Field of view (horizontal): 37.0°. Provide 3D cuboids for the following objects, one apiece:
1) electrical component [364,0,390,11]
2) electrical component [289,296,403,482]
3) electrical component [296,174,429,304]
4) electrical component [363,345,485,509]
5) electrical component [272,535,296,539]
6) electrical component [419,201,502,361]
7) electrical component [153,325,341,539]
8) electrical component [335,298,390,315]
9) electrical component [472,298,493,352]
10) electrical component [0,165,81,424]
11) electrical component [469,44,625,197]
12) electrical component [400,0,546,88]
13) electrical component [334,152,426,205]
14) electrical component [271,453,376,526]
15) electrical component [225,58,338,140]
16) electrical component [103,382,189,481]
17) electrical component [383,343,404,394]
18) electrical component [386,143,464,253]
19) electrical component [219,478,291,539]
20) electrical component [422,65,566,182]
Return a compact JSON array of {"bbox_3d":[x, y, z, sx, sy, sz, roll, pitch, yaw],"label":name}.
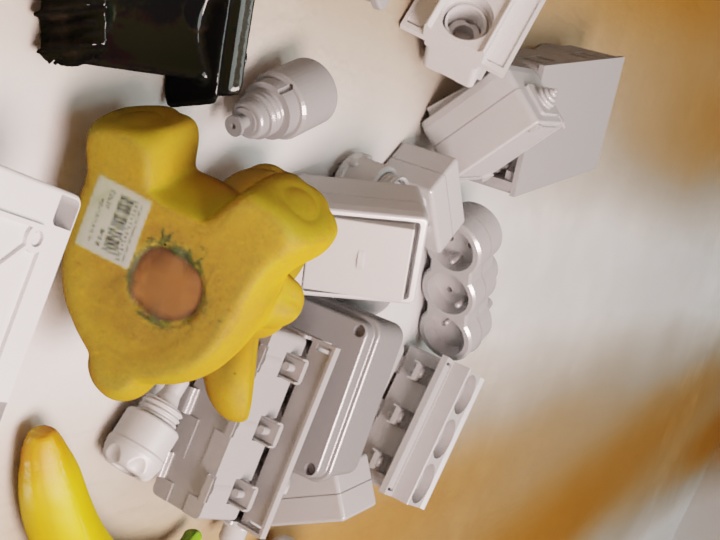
[{"bbox_3d":[0.002,-0.210,0.602,0.099,0.048,0.099,-60,152,-16],"label":"electrical component"},{"bbox_3d":[-0.029,0.075,0.716,0.057,0.078,0.113,13,97,-66],"label":"electrical component"},{"bbox_3d":[-0.009,-0.019,0.673,0.061,0.096,0.061,-99,-164,-63],"label":"electrical component"},{"bbox_3d":[0.047,0.131,0.907,0.121,0.063,0.079,-64,153,-7],"label":"electrical component"},{"bbox_3d":[-0.067,0.240,0.783,0.095,0.059,0.053,-32,136,-49],"label":"electrical component"},{"bbox_3d":[0.093,0.003,0.914,0.074,0.052,0.138,-39,141,-44],"label":"electrical component"},{"bbox_3d":[-0.072,0.088,0.648,0.063,0.079,0.121,23,88,-56],"label":"electrical component"},{"bbox_3d":[0.000,0.000,0.752,0.045,0.045,0.055,-50,148,-32],"label":"electrical component"},{"bbox_3d":[0.103,0.047,0.985,0.061,0.035,0.035,-49,147,-38],"label":"electrical component"},{"bbox_3d":[-0.173,0.003,0.408,0.109,0.056,0.108,26,83,-67],"label":"electrical component"},{"bbox_3d":[0.155,-0.134,0.923,0.186,0.060,0.105,-20,126,-55],"label":"electrical component"},{"bbox_3d":[0.090,-0.195,0.756,0.121,0.079,0.063,-61,173,-15],"label":"electrical component"},{"bbox_3d":[0.014,-0.050,0.724,0.048,0.062,0.048,-41,142,-43],"label":"electrical component"},{"bbox_3d":[-0.034,0.140,0.777,0.047,0.066,0.076,-7,86,-60],"label":"electrical component"},{"bbox_3d":[-0.046,-0.093,0.607,0.078,0.040,0.040,-35,138,-47],"label":"electrical component"},{"bbox_3d":[-0.118,0.087,0.611,0.061,0.035,0.035,-60,152,-22],"label":"electrical component"},{"bbox_3d":[0.000,0.066,0.790,0.047,0.055,0.055,-58,151,-28],"label":"electrical component"},{"bbox_3d":[0.036,-0.041,0.785,0.076,0.047,0.065,-51,148,-30],"label":"electrical component"},{"bbox_3d":[-0.077,0.156,0.724,0.048,0.048,0.062,-6,121,-60],"label":"electrical component"},{"bbox_3d":[0.103,-0.115,0.804,0.096,0.061,0.062,-34,169,29],"label":"electrical component"}]
